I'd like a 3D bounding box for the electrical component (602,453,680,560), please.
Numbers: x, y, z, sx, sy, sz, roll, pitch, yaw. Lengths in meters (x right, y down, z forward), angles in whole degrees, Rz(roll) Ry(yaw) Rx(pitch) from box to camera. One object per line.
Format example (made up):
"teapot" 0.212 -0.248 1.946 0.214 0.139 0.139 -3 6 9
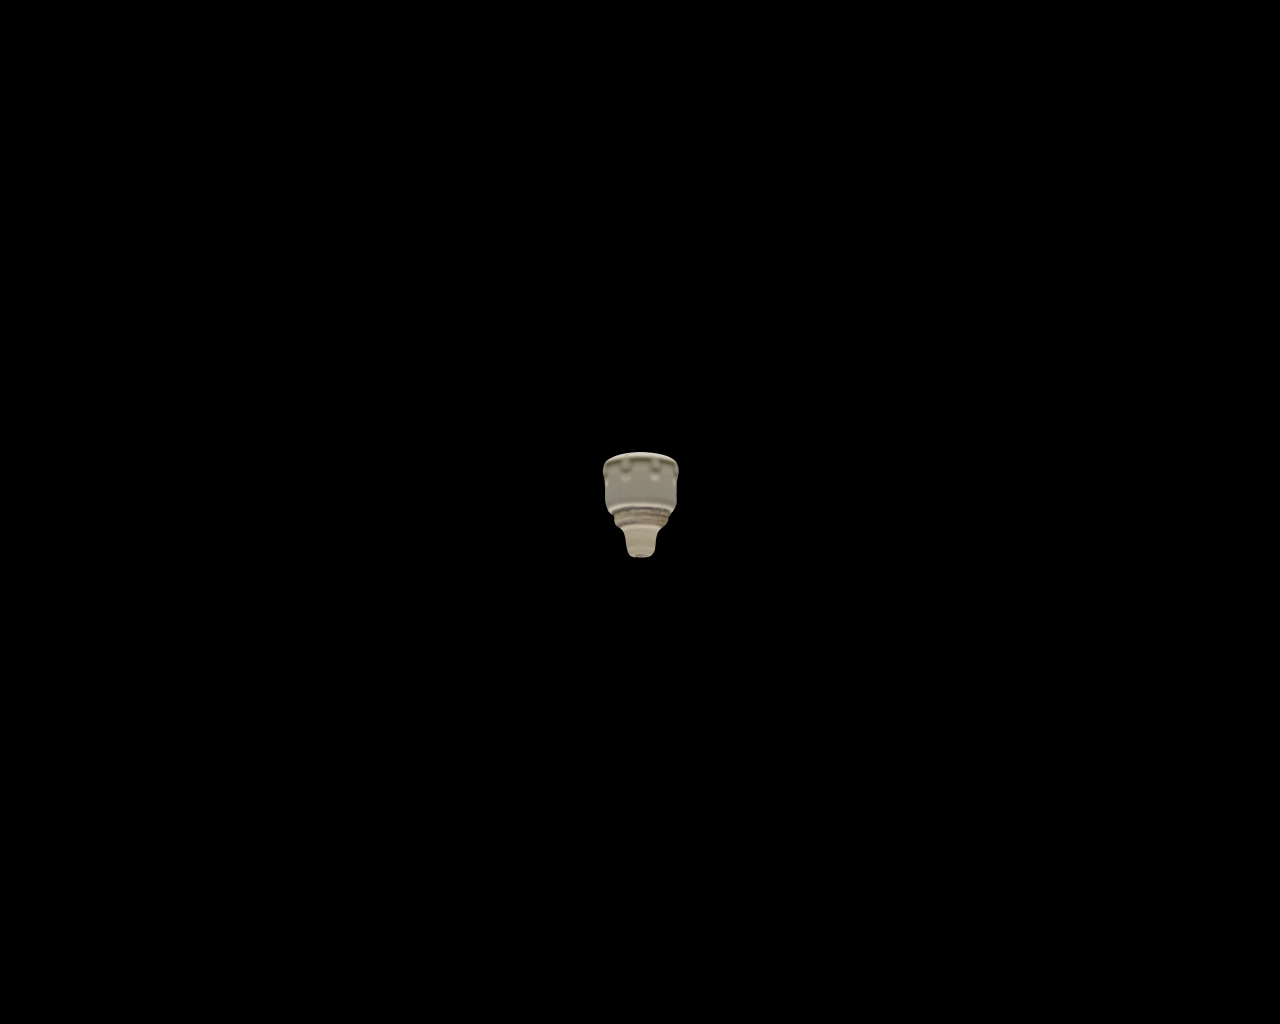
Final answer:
"electrical component" 0.001 -0.003 0.650 0.048 0.062 0.048 0 -11 0
